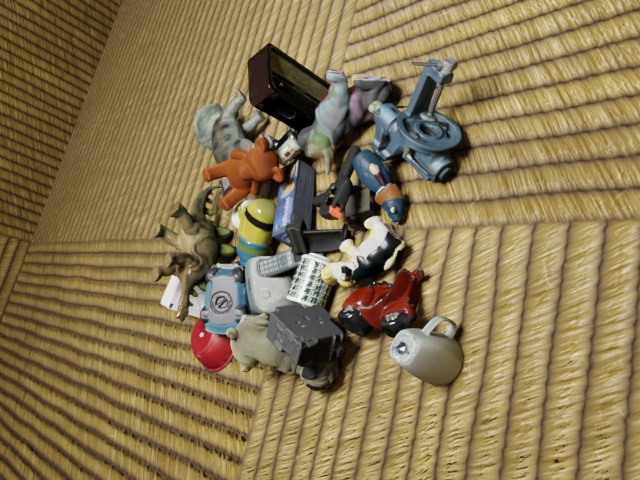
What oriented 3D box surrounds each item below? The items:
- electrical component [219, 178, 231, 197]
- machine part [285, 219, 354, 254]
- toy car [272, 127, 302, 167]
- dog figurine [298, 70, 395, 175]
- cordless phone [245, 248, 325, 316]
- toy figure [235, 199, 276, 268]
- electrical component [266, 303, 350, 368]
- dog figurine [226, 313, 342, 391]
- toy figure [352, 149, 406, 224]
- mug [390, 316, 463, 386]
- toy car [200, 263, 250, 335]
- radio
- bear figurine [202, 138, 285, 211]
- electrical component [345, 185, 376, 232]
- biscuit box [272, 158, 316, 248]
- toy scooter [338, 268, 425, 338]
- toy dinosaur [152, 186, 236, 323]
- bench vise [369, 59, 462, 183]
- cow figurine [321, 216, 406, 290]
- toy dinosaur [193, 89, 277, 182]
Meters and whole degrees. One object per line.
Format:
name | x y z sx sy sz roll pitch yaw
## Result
electrical component | -0.215 -0.164 1.445 0.119 0.047 0.075 -41 46 27
machine part | -0.002 -0.003 1.104 0.139 0.084 0.039 0 31 19
toy car | -0.075 -0.228 1.283 0.073 0.056 0.202 -42 16 13
dog figurine | 0.054 -0.251 1.170 0.108 0.192 0.219 -101 19 -63
cordless phone | -0.064 0.084 1.148 0.184 0.088 0.147 -23 52 14
toy figure | -0.144 -0.009 1.240 0.089 0.082 0.180 25 108 33
electrical component | -0.030 0.166 0.979 0.134 0.115 0.058 37 120 43
dog figurine | -0.070 0.213 1.014 0.191 0.172 0.121 6 86 55
toy figure | 0.119 -0.102 1.027 0.058 0.064 0.154 -38 76 22
mug | 0.166 0.167 0.831 0.109 0.107 0.081 -58 42 10
toy car | -0.209 0.135 1.236 0.109 0.103 0.161 -2 81 8
radio | -0.057 -0.328 1.225 0.073 0.229 0.131 -24 57 39
bear figurine | -0.170 -0.148 1.220 0.132 0.120 0.196 -34 14 -22
electrical component | 0.082 -0.069 1.087 0.078 0.045 0.102 -22 55 31
biscuit box | -0.056 -0.085 1.207 0.059 0.062 0.203 -26 45 36
toy scooter | 0.116 0.104 0.938 0.135 0.075 0.184 -54 23 -23
toy dinosaur | -0.307 0.002 1.339 0.105 0.198 0.471 -32 44 31
bench vise | 0.180 -0.229 0.974 0.240 0.129 0.224 105 147 -47
cow figurine | 0.082 0.042 1.007 0.167 0.068 0.098 -44 51 11
toy dinosaur | -0.222 -0.248 1.409 0.192 0.131 0.405 -37 50 17
